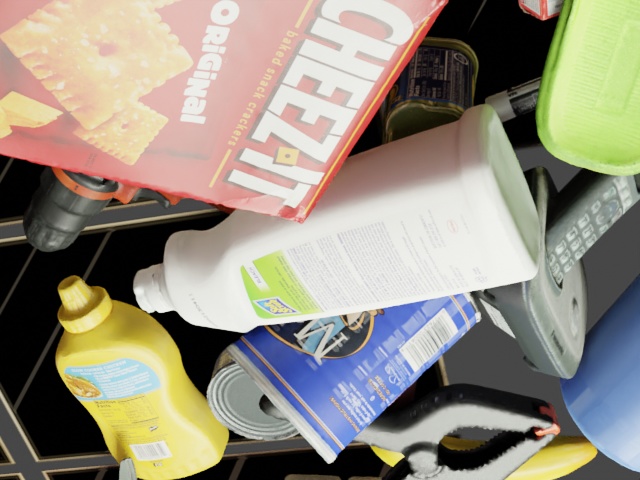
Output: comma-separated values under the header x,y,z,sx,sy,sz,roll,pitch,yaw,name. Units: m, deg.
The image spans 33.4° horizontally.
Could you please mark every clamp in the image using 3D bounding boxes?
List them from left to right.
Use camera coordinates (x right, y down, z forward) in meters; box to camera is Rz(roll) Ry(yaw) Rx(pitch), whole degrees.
x,y,z,sx,sy,sz,roll,pitch,yaw,name
0.073,0.164,0.794,0.210,0.036,0.164,-9,119,6,clamp

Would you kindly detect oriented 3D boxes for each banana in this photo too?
x,y,z,sx,sy,sz,roll,pitch,yaw,name
0.118,0.169,0.858,0.198,0.037,0.070,12,128,-1,banana

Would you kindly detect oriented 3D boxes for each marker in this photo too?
x,y,z,sx,sy,sz,roll,pitch,yaw,name
0.162,-0.102,0.665,0.121,0.020,0.020,-20,121,21,marker

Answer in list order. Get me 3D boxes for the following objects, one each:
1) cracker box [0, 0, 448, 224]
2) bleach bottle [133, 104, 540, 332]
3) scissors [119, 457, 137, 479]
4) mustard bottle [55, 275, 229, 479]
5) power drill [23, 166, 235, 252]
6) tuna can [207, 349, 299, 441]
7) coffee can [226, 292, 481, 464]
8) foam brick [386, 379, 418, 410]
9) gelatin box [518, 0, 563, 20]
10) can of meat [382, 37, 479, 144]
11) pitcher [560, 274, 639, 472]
x,y,z,sx,sy,sz,roll,pitch,yaw,name
-0.072,-0.101,0.510,0.213,0.072,0.164,13,134,-23,cracker box
-0.004,0.001,0.633,0.251,0.068,0.102,-13,128,24,bleach bottle
-0.182,0.222,0.918,0.096,0.016,0.202,8,145,14,scissors
-0.151,0.105,0.835,0.096,0.058,0.191,-10,125,23,mustard bottle
-0.095,-0.023,0.734,0.187,0.057,0.185,31,124,-15,power drill
-0.045,0.117,0.845,0.086,0.033,0.086,4,126,5,tuna can
0.022,0.064,0.715,0.140,0.103,0.102,-42,116,-8,coffee can
0.048,0.096,0.805,0.053,0.051,0.078,6,126,3,foam brick
0.145,-0.175,0.591,0.073,0.030,0.089,-22,126,-11,gelatin box
0.067,-0.062,0.667,0.057,0.084,0.102,6,127,4,can of meat
0.276,0.054,0.694,0.144,0.149,0.243,11,134,-27,pitcher
